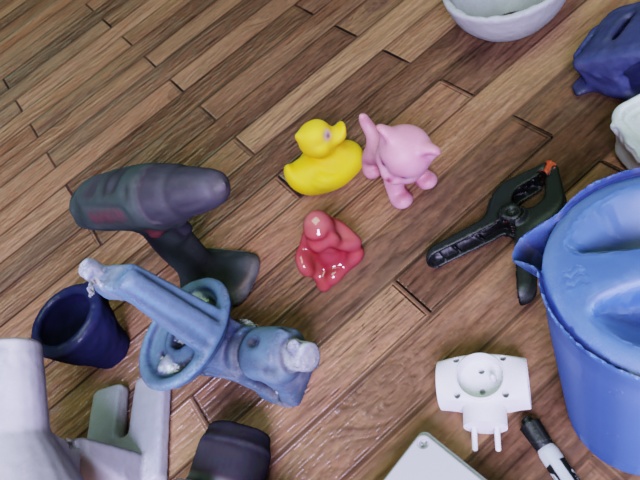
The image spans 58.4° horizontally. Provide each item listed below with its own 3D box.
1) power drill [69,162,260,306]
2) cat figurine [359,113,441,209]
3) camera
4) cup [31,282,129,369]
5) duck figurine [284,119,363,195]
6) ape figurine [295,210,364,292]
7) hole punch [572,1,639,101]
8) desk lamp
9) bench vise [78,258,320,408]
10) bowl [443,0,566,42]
[{"bbox_3d":[-0.154,-0.009,0.633,0.228,0.209,0.076,4,59,27],"label":"power drill"},{"bbox_3d":[0.085,-0.101,0.650,0.067,0.118,0.127,-37,50,-4],"label":"cat figurine"},{"bbox_3d":[-0.078,0.231,0.496,0.142,0.101,0.137,-1,56,24],"label":"camera"},{"bbox_3d":[-0.265,0.101,0.678,0.091,0.095,0.118,16,64,32],"label":"cup"},{"bbox_3d":[-0.003,-0.111,0.718,0.104,0.086,0.077,-25,50,6],"label":"duck figurine"},{"bbox_3d":[0.006,0.002,0.629,0.077,0.092,0.076,-5,55,21],"label":"ape figurine"},{"bbox_3d":[0.342,-0.218,0.635,0.100,0.091,0.109,28,71,37],"label":"hole punch"},{"bbox_3d":[-0.241,0.192,0.524,0.117,0.214,0.203,-18,51,12],"label":"desk lamp"},{"bbox_3d":[-0.106,0.074,0.544,0.207,0.220,0.121,-12,53,17],"label":"bench vise"},{"bbox_3d":[0.251,-0.317,0.758,0.167,0.075,0.167,-12,53,16],"label":"bowl"}]
